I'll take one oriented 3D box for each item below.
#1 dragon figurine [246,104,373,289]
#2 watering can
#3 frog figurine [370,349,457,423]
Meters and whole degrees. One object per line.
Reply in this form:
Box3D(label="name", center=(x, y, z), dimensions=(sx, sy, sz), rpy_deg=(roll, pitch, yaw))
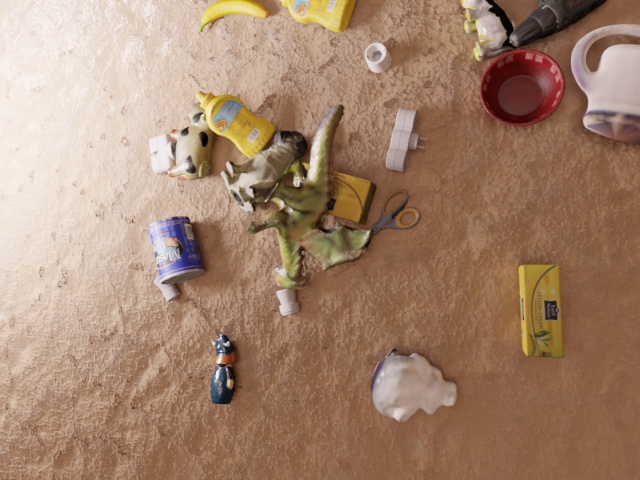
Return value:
Box3D(label="dragon figurine", center=(0.003, -0.055, 1.088), dimensions=(0.242, 0.124, 0.405), rpy_deg=(37, 110, -5))
Box3D(label="watering can", center=(0.641, -0.280, 0.963), dimensions=(0.348, 0.104, 0.224), rpy_deg=(18, 90, 9))
Box3D(label="frog figurine", center=(0.186, 0.300, 1.029), dimensions=(0.160, 0.120, 0.139), rpy_deg=(18, 71, 30))
